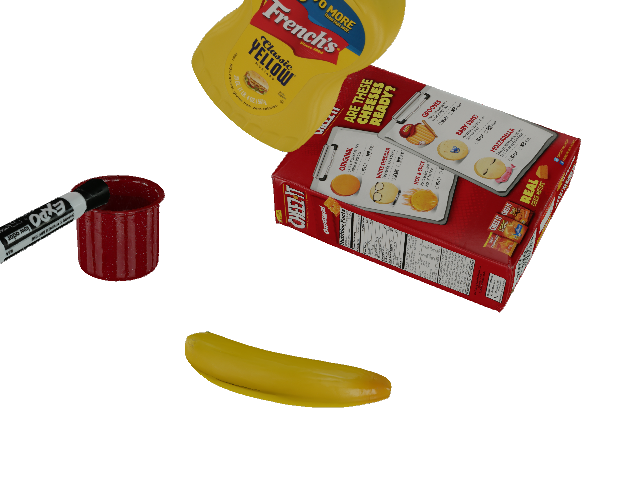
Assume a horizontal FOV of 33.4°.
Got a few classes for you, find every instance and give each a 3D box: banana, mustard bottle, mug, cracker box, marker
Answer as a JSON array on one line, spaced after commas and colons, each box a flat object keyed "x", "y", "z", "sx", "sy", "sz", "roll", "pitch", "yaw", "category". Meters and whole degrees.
[{"x": -0.042, "y": 0.099, "z": 0.839, "sx": 0.198, "sy": 0.037, "sz": 0.069, "roll": 13, "pitch": 25, "yaw": 36, "category": "banana"}, {"x": -0.003, "y": -0.141, "z": 0.659, "sx": 0.058, "sy": 0.096, "sz": 0.192, "roll": -47, "pitch": 2, "yaw": -43, "category": "mustard bottle"}, {"x": -0.204, "y": -0.017, "z": 1.090, "sx": 0.093, "sy": 0.081, "sz": 0.117, "roll": 5, "pitch": 26, "yaw": 1, "category": "mug"}, {"x": 0.090, "y": -0.049, "z": 0.908, "sx": 0.214, "sy": 0.164, "sz": 0.072, "roll": 22, "pitch": -37, "yaw": 18, "category": "cracker box"}, {"x": -0.169, "y": -0.012, "z": 0.650, "sx": 0.020, "sy": 0.020, "sz": 0.120, "roll": 0, "pitch": 22, "yaw": 28, "category": "marker"}]
